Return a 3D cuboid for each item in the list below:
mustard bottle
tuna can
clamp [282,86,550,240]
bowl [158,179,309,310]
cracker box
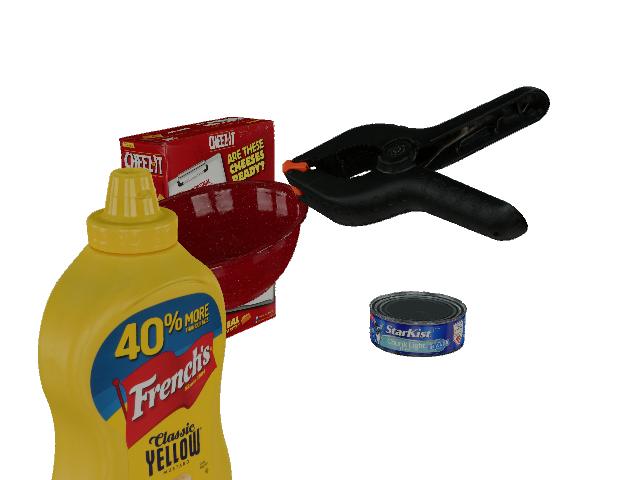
[{"bbox_3d":[-0.086,0.061,0.502,0.058,0.192,0.096,15,21,41],"label":"mustard bottle"},{"bbox_3d":[0.086,0.074,0.946,0.086,0.034,0.086,0,15,0],"label":"tuna can"},{"bbox_3d":[0.056,-0.037,0.654,0.172,0.039,0.120,-12,37,21],"label":"clamp"},{"bbox_3d":[-0.082,0.010,0.816,0.162,0.055,0.162,-11,25,5],"label":"bowl"},{"bbox_3d":[-0.119,-0.007,1.067,0.072,0.214,0.163,9,18,34],"label":"cracker box"}]
